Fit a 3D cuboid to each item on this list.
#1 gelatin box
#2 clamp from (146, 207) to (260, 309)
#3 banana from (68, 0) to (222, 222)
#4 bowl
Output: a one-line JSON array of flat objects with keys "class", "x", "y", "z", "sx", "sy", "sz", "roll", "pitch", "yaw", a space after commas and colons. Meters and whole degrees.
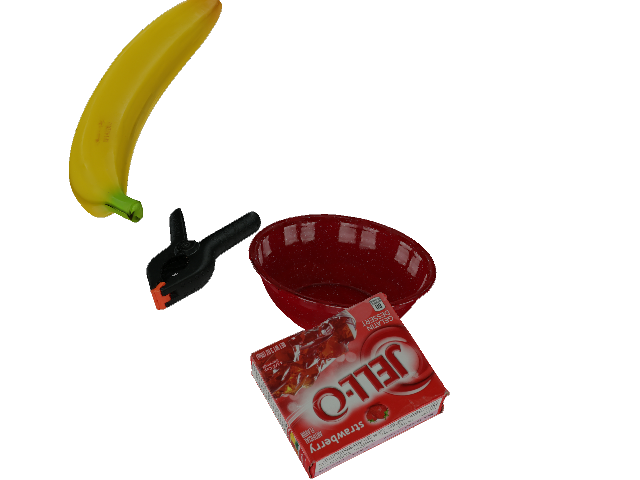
[{"class": "gelatin box", "x": 0.016, "y": 0.080, "z": 0.598, "sx": 0.089, "sy": 0.073, "sz": 0.030, "roll": -24, "pitch": -28, "yaw": -16}, {"class": "clamp", "x": -0.141, "y": 0.015, "z": 1.243, "sx": 0.120, "sy": 0.039, "sz": 0.171, "roll": -7, "pitch": 38, "yaw": 20}, {"class": "banana", "x": -0.112, "y": -0.081, "z": 0.659, "sx": 0.070, "sy": 0.197, "sz": 0.037, "roll": 0, "pitch": -39, "yaw": 16}, {"class": "bowl", "x": 0.017, "y": 0.037, "z": 0.924, "sx": 0.162, "sy": 0.055, "sz": 0.162, "roll": 5, "pitch": 28, "yaw": -3}]
